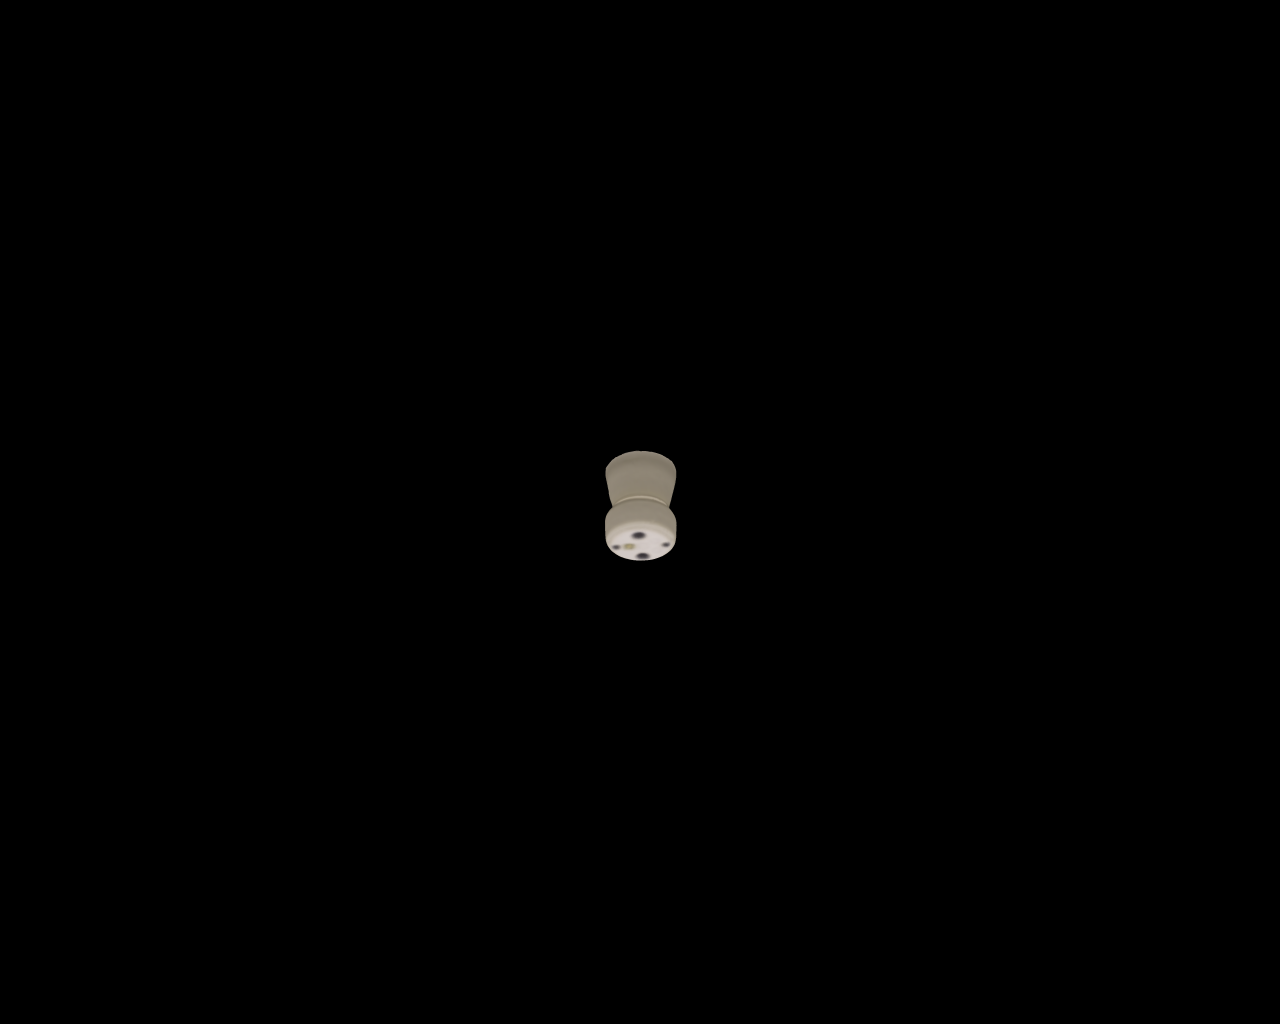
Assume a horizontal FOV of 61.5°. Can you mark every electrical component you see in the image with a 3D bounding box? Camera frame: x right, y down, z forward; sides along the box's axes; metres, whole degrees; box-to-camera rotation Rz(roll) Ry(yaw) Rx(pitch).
[{"bbox_3d":[0.001,-0.003,0.650,0.045,0.055,0.044,0,-33,0],"label":"electrical component"}]
